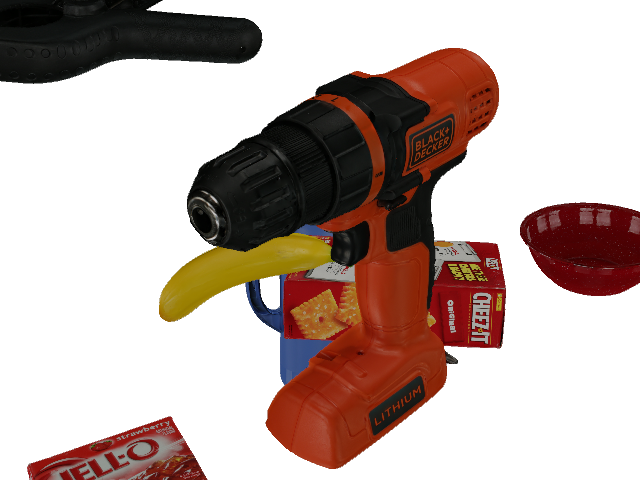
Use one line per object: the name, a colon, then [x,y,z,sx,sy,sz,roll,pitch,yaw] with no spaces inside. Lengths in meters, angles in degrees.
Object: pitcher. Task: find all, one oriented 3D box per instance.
pitcher: [-0.001,0.066,1.304,0.149,0.243,0.144,14,20,27]

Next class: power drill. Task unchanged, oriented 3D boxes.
power drill: [0.013,0.015,0.505,0.057,0.188,0.184,29,41,34]

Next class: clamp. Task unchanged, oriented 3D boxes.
clamp: [-0.131,-0.124,0.597,0.171,0.039,0.120,-9,31,-24]

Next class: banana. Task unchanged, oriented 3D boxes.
banana: [-0.072,0.030,0.909,0.198,0.037,0.069,-16,-47,26]

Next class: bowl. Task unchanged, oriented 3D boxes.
bowl: [0.297,0.015,1.163,0.162,0.055,0.162,-1,27,0]

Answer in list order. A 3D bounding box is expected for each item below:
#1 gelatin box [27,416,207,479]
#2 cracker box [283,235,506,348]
gelatin box: [-0.112,0.140,0.598,0.089,0.030,0.073,-16,28,-20]
cracker box: [0.078,0.051,1.100,0.214,0.072,0.164,3,16,6]
